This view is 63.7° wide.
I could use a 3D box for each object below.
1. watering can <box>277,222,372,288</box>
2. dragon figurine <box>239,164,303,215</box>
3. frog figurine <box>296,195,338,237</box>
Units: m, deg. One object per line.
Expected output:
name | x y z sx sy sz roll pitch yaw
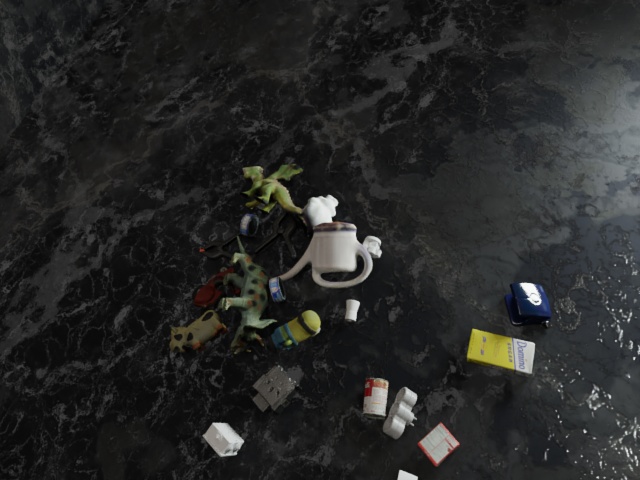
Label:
watering can | 0.008 0.051 1.754 0.347 0.103 0.226 -1 82 20
dragon figurine | -0.162 -0.211 1.958 0.412 0.119 0.247 16 59 36
frog figurine | 0.006 -0.093 1.853 0.160 0.122 0.137 -30 89 -13
